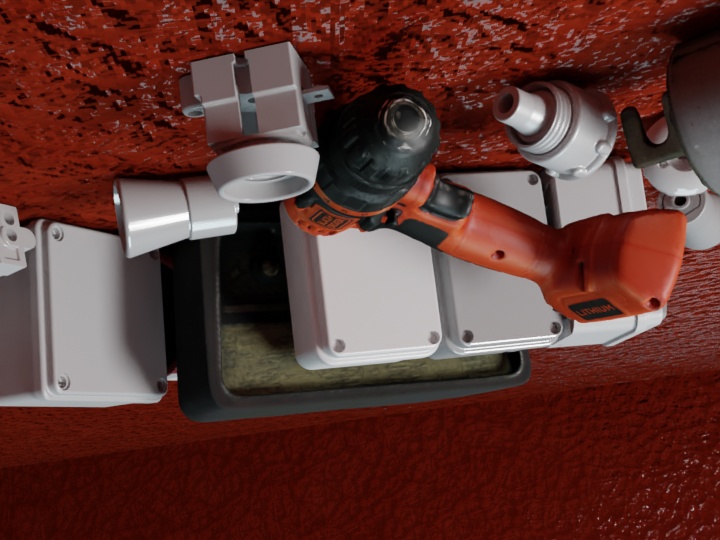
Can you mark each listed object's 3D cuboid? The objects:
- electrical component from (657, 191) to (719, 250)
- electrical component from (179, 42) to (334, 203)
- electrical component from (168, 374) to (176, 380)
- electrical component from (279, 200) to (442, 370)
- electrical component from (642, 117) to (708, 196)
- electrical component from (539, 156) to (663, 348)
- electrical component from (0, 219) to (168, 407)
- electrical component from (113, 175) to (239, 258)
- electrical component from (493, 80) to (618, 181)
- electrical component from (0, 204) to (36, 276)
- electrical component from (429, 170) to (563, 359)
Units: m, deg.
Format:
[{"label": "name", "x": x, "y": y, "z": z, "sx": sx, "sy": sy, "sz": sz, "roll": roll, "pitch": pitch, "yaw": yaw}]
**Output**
[{"label": "electrical component", "x": 0.240, "y": -0.043, "z": 0.778, "sx": 0.044, "sy": 0.044, "sz": 0.065, "roll": -14, "pitch": 162, "yaw": 27}, {"label": "electrical component", "x": -0.043, "y": -0.061, "z": 0.462, "sx": 0.066, "sy": 0.055, "sz": 0.048, "roll": -10, "pitch": 168, "yaw": 9}, {"label": "electrical component", "x": -0.170, "y": 0.066, "z": 0.970, "sx": 0.054, "sy": 0.059, "sz": 0.095, "roll": -15, "pitch": 166, "yaw": 33}, {"label": "electrical component", "x": 0.000, "y": 0.000, "z": 0.642, "sx": 0.078, "sy": 0.113, "sz": 0.057, "roll": -3, "pitch": 170, "yaw": -21}, {"label": "electrical component", "x": 0.188, "y": -0.064, "z": 0.633, "sx": 0.048, "sy": 0.048, "sz": 0.062, "roll": -10, "pitch": 175, "yaw": 11}, {"label": "electrical component", "x": 0.149, "y": -0.010, "z": 0.695, "sx": 0.057, "sy": 0.113, "sz": 0.078, "roll": -4, "pitch": 168, "yaw": -6}, {"label": "electrical component", "x": -0.179, "y": 0.031, "z": 0.682, "sx": 0.056, "sy": 0.108, "sz": 0.109, "roll": -11, "pitch": 168, "yaw": 27}, {"label": "electrical component", "x": -0.100, "y": -0.033, "z": 0.596, "sx": 0.065, "sy": 0.044, "sz": 0.044, "roll": -9, "pitch": 169, "yaw": -17}, {"label": "electrical component", "x": 0.092, "y": -0.073, "z": 0.529, "sx": 0.062, "sy": 0.048, "sz": 0.048, "roll": 14, "pitch": 156, "yaw": -39}, {"label": "electrical component", "x": -0.226, "y": -0.012, "z": 0.601, "sx": 0.055, "sy": 0.048, "sz": 0.066, "roll": -22, "pitch": 164, "yaw": 23}, {"label": "electrical component", "x": 0.077, "y": -0.003, "z": 0.677, "sx": 0.078, "sy": 0.113, "sz": 0.057, "roll": -4, "pitch": 171, "yaw": -18}]
